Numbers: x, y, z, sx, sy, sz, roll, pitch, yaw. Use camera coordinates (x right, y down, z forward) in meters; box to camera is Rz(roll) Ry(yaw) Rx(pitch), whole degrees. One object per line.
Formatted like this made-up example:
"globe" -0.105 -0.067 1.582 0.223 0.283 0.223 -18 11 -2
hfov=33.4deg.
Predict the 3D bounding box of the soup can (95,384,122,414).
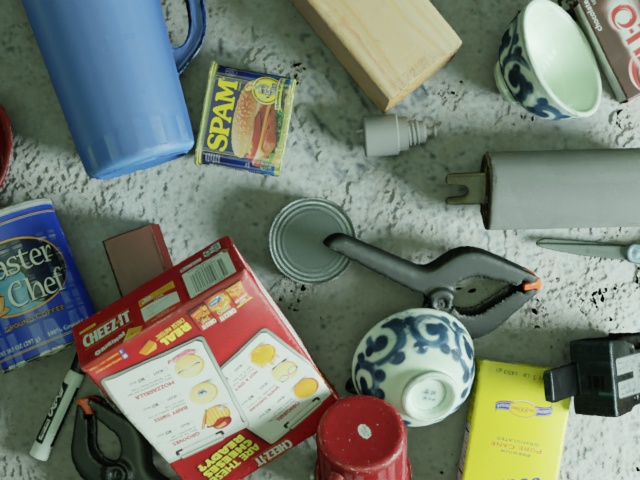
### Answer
"soup can" -0.165 0.112 1.028 0.102 0.068 0.068 -31 89 0

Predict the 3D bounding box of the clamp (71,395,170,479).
"clamp" -0.182 0.228 1.040 0.120 0.039 0.171 -18 89 1

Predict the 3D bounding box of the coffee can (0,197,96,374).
"coffee can" -0.278 0.043 1.014 0.103 0.103 0.140 -23 89 0

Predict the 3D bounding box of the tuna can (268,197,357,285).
"tuna can" -0.007 0.001 1.044 0.086 0.034 0.086 0 89 1

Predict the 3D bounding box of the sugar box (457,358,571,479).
"sugar box" 0.184 0.207 1.031 0.093 0.048 0.176 9 88 1

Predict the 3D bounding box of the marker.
"marker" -0.253 0.159 1.053 0.020 0.020 0.121 25 90 1

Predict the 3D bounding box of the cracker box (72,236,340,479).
"cracker box" -0.097 0.120 0.972 0.164 0.072 0.213 -32 128 1

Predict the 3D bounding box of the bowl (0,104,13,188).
"bowl" -0.363 -0.073 1.030 0.162 0.055 0.162 -3 72 8

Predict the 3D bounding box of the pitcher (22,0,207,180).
"pitcher" -0.193 -0.189 1.011 0.149 0.144 0.243 -16 93 26

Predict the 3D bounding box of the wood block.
"wood block" 0.033 -0.232 1.020 0.090 0.091 0.206 -39 88 -1

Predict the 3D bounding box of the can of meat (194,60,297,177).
"can of meat" -0.072 -0.116 1.037 0.084 0.057 0.102 10 89 -2

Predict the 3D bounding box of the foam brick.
"foam brick" -0.172 0.028 1.037 0.051 0.053 0.078 -19 88 1

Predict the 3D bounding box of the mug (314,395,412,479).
"mug" 0.032 0.203 0.972 0.093 0.081 0.117 26 57 24

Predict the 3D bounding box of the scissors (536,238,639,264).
"scissors" 0.322 -0.002 1.047 0.202 0.016 0.096 22 88 1

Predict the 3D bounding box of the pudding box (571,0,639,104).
"pudding box" 0.311 -0.202 1.039 0.090 0.039 0.113 -27 89 0

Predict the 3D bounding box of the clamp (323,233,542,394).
"clamp" 0.106 0.048 1.025 0.210 0.036 0.164 -17 109 -2
